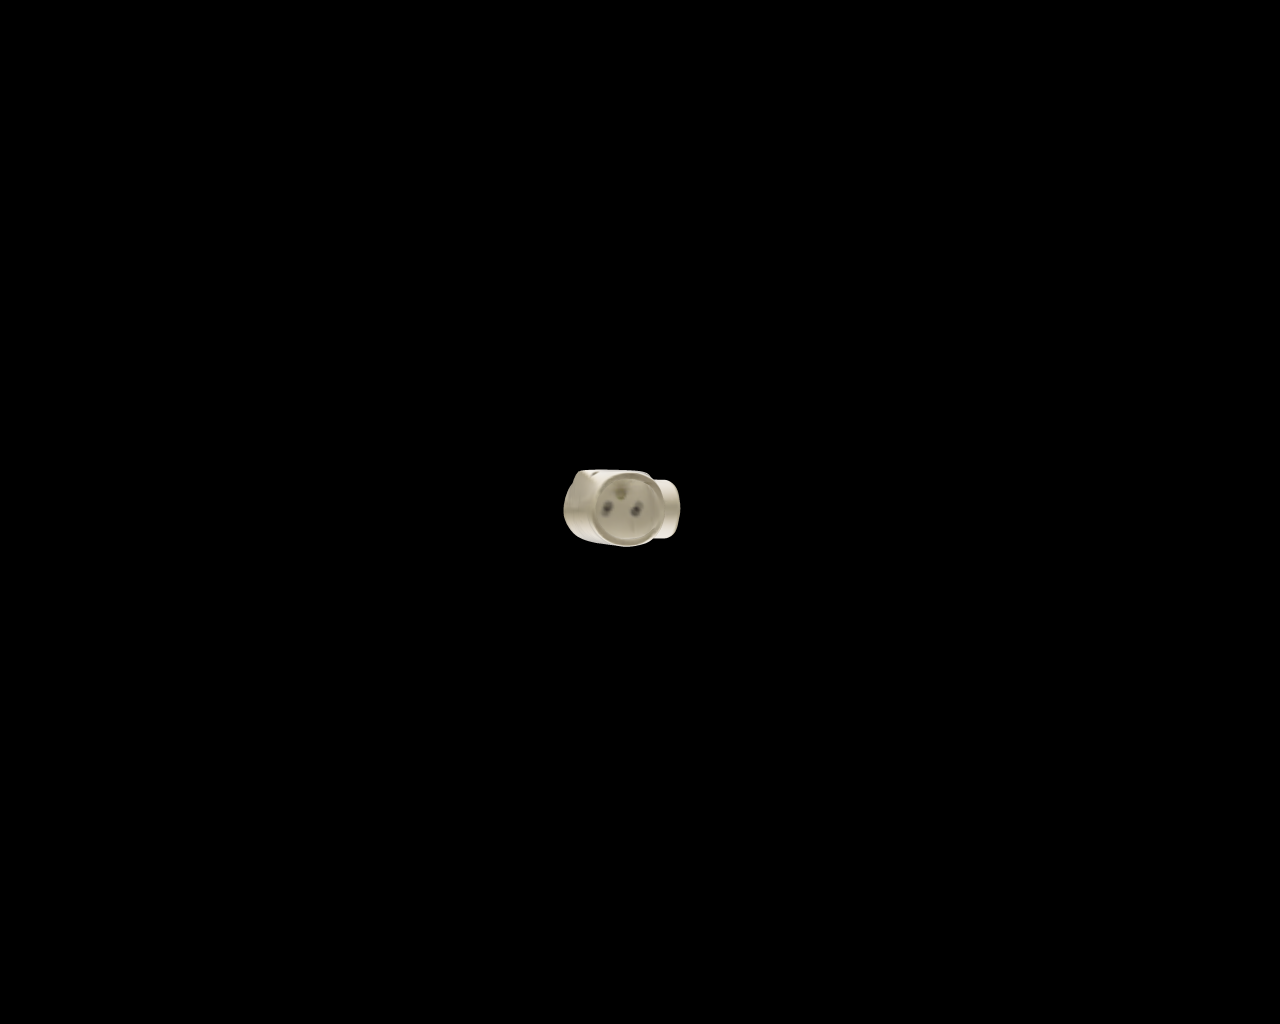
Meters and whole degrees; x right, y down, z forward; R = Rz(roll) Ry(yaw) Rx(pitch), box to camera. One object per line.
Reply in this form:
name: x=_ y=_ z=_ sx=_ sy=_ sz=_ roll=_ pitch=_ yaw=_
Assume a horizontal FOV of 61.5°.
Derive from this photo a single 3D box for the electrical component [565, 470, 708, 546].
electrical component: x=0.001 y=-0.003 z=0.650 sx=0.079 sy=0.043 sz=0.077 roll=0 pitch=0 yaw=-15
